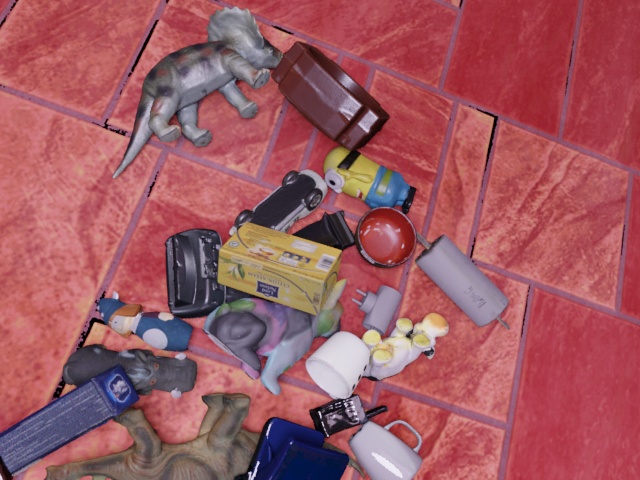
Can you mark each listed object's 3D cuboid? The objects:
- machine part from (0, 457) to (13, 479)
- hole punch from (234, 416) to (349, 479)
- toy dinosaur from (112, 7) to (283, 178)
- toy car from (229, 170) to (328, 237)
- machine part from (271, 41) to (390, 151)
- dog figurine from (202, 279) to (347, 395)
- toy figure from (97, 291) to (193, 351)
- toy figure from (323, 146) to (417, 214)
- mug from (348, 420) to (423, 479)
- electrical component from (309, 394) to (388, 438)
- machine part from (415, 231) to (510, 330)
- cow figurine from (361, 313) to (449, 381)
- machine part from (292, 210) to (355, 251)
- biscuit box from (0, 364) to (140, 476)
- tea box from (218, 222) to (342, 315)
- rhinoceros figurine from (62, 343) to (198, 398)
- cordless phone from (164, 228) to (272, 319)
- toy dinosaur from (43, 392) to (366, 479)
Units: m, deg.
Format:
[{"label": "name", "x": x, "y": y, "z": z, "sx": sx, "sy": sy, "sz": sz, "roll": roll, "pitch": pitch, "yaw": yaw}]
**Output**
[{"label": "machine part", "x": -0.517, "y": 0.344, "z": 0.731, "sx": 0.179, "sy": 0.056, "sz": 0.179, "roll": 3, "pitch": 73, "yaw": -11}, {"label": "hole punch", "x": -0.033, "y": 0.327, "z": 0.762, "sx": 0.142, "sy": 0.092, "sz": 0.115, "roll": 27, "pitch": 76, "yaw": -28}, {"label": "toy dinosaur", "x": -0.228, "y": -0.281, "z": 0.961, "sx": 0.405, "sy": 0.131, "sz": 0.192, "roll": -31, "pitch": 71, "yaw": -15}, {"label": "toy car", "x": -0.071, "y": -0.051, "z": 0.951, "sx": 0.074, "sy": 0.056, "sz": 0.202, "roll": 40, "pitch": 69, "yaw": 19}, {"label": "machine part", "x": 0.021, "y": -0.254, "z": 0.965, "sx": 0.201, "sy": 0.201, "sz": 0.087, "roll": 42, "pitch": 110, "yaw": 2}, {"label": "dog figurine", "x": -0.056, "y": 0.121, "z": 0.870, "sx": 0.219, "sy": 0.109, "sz": 0.191, "roll": -48, "pitch": 115, "yaw": -23}, {"label": "toy figure", "x": -0.279, "y": 0.131, "z": 0.847, "sx": 0.154, "sy": 0.058, "sz": 0.064, "roll": 21, "pitch": 89, "yaw": -9}, {"label": "toy figure", "x": 0.090, "y": -0.110, "z": 0.999, "sx": 0.180, "sy": 0.082, "sz": 0.089, "roll": 20, "pitch": 51, "yaw": 1}, {"label": "mug", "x": 0.107, "y": 0.337, "z": 0.868, "sx": 0.107, "sy": 0.080, "sz": 0.109, "roll": 41, "pitch": 74, "yaw": 10}, {"label": "electrical component", "x": 0.048, "y": 0.278, "z": 0.874, "sx": 0.119, "sy": 0.075, "sz": 0.048, "roll": -19, "pitch": 80, "yaw": -14}, {"label": "machine part", "x": 0.259, "y": 0.074, "z": 0.983, "sx": 0.079, "sy": 0.079, "sz": 0.243, "roll": -42, "pitch": 87, "yaw": -21}, {"label": "cow figurine", "x": 0.145, "y": 0.187, "z": 0.921, "sx": 0.167, "sy": 0.098, "sz": 0.068, "roll": -15, "pitch": 46, "yaw": -24}, {"label": "machine part", "x": -0.002, "y": -0.003, "z": 0.963, "sx": 0.139, "sy": 0.039, "sz": 0.084, "roll": -18, "pitch": 84, "yaw": -26}, {"label": "biscuit box", "x": -0.350, "y": 0.247, "z": 0.742, "sx": 0.203, "sy": 0.059, "sz": 0.063, "roll": -30, "pitch": 90, "yaw": 15}, {"label": "tea box", "x": -0.062, "y": 0.041, "z": 0.834, "sx": 0.170, "sy": 0.068, "sz": 0.098, "roll": 17, "pitch": 33, "yaw": 14}, {"label": "rhinoceros figurine", "x": -0.279, "y": 0.192, "z": 0.804, "sx": 0.190, "sy": 0.112, "sz": 0.073, "roll": 7, "pitch": 70, "yaw": -3}, {"label": "cordless phone", "x": -0.161, "y": 0.053, "z": 0.901, "sx": 0.184, "sy": 0.089, "sz": 0.146, "roll": 0, "pitch": 72, "yaw": -25}, {"label": "toy dinosaur", "x": -0.152, "y": 0.330, "z": 0.801, "sx": 0.471, "sy": 0.105, "sz": 0.198, "roll": -2, "pitch": 82, "yaw": -19}]
